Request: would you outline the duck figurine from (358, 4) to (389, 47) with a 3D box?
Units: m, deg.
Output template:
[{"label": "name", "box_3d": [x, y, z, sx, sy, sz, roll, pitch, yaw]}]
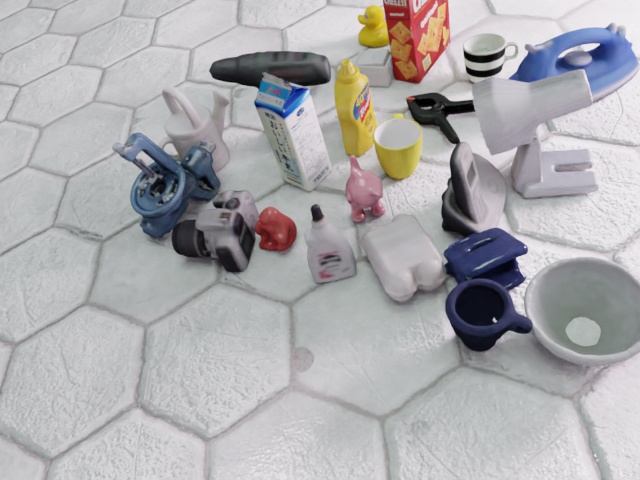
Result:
[{"label": "duck figurine", "box_3d": [0.137, -0.514, 1.357, 0.104, 0.086, 0.077, 3, 53, 18]}]

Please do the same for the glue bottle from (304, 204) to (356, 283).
[{"label": "glue bottle", "box_3d": [0.008, 0.003, 0.910, 0.078, 0.173, 0.037, -16, 49, 2]}]

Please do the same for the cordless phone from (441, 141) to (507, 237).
[{"label": "cordless phone", "box_3d": [0.248, -0.103, 0.924, 0.094, 0.185, 0.148, 10, 55, 23]}]

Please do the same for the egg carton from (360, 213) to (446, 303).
[{"label": "egg carton", "box_3d": [0.134, 0.027, 0.925, 0.107, 0.069, 0.150, -23, 49, -4]}]

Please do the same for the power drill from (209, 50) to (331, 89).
[{"label": "power drill", "box_3d": [-0.082, -0.287, 1.150, 0.229, 0.209, 0.075, -11, 50, 7]}]

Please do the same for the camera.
[{"label": "camera", "box_3d": [-0.193, -0.023, 1.036, 0.136, 0.101, 0.143, -2, 51, 14]}]

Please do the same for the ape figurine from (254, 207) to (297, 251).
[{"label": "ape figurine", "box_3d": [-0.082, -0.024, 1.011, 0.076, 0.092, 0.077, -29, 50, -9]}]

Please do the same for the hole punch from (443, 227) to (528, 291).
[{"label": "hole punch", "box_3d": [0.250, 0.027, 0.879, 0.108, 0.091, 0.101, -24, 49, -5]}]

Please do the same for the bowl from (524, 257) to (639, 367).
[{"label": "bowl", "box_3d": [0.366, 0.109, 0.790, 0.167, 0.075, 0.167, -8, 50, 9]}]

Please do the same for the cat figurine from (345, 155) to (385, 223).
[{"label": "cat figurine", "box_3d": [0.075, -0.096, 1.010, 0.067, 0.118, 0.127, -16, 49, 2]}]

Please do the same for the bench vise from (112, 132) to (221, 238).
[{"label": "bench vise", "box_3d": [-0.295, -0.137, 1.078, 0.121, 0.220, 0.207, 10, 55, 22]}]

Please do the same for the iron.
[{"label": "iron", "box_3d": [0.492, -0.343, 1.082, 0.258, 0.142, 0.118, -19, 49, 0]}]

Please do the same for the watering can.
[{"label": "watering can", "box_3d": [-0.258, -0.237, 1.167, 0.100, 0.194, 0.173, 14, 57, 25]}]

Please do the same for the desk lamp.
[{"label": "desk lamp", "box_3d": [0.353, -0.177, 0.937, 0.203, 0.214, 0.118, -4, 51, 13]}]

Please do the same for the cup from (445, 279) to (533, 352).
[{"label": "cup", "box_3d": [0.237, 0.119, 0.804, 0.117, 0.095, 0.092, 17, 58, 27]}]
